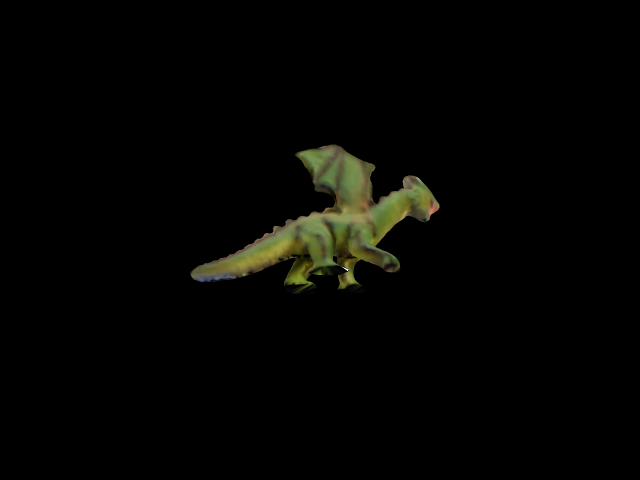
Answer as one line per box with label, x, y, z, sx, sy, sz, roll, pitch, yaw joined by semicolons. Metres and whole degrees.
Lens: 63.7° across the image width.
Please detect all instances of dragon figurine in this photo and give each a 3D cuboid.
dragon figurine;0.003;-0.043;0.850;0.410;0.247;0.120;2;-23;-5
